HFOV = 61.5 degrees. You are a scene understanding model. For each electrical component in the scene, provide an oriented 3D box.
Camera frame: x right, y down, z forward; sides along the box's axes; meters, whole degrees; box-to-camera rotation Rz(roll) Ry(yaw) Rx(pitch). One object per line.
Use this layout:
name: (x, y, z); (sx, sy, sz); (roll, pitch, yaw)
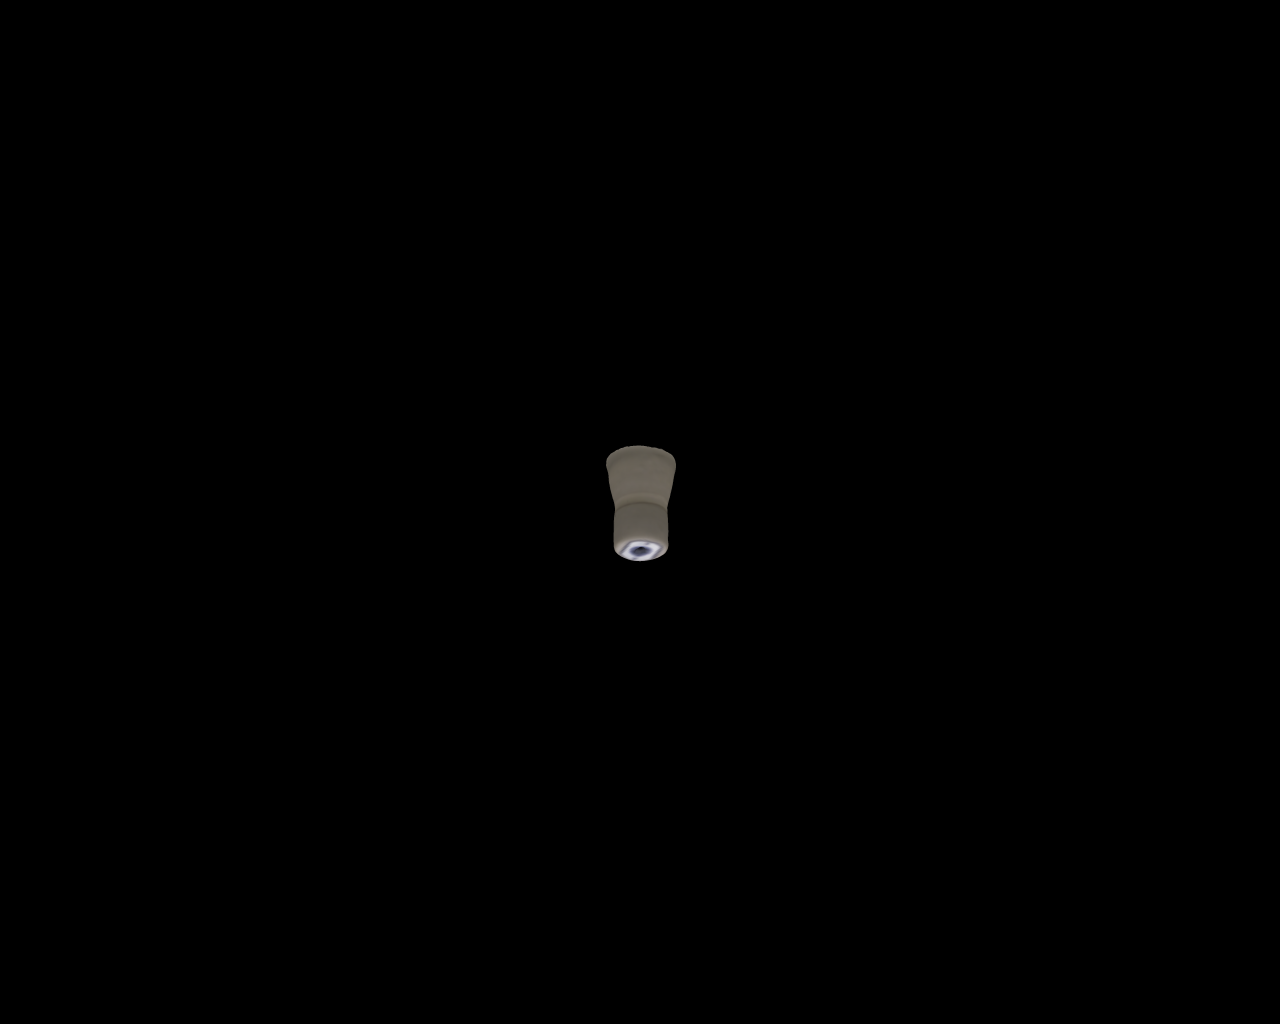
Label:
electrical component: (0.001, -0.003, 0.650); (0.044, 0.065, 0.044); (0, -29, 0)
